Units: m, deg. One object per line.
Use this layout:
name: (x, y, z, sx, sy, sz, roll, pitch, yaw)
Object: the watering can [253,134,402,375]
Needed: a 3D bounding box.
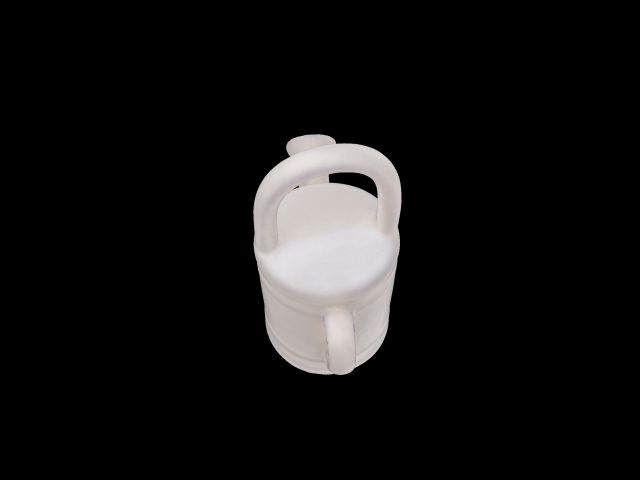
watering can: (0.001, 0.002, 0.400, 0.101, 0.194, 0.172, -24, 56, -17)
